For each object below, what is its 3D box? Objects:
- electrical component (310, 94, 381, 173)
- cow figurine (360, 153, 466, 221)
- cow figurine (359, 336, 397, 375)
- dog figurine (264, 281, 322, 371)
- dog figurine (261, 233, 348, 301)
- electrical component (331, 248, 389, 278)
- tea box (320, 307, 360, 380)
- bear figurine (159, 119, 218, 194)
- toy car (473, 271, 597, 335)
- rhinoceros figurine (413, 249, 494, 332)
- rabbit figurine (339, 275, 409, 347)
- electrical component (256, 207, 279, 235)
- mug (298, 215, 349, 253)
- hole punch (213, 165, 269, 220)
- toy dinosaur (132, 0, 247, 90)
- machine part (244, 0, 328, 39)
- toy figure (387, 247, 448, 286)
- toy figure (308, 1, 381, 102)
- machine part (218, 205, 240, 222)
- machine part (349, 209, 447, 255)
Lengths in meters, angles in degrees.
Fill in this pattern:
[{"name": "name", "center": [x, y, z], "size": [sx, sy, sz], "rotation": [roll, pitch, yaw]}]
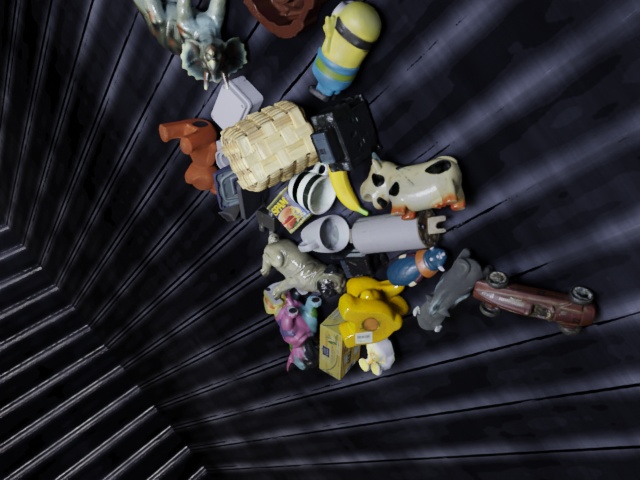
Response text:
[{"name": "electrical component", "center": [0.043, -0.190, 0.984], "size": [0.058, 0.134, 0.114], "rotation": [-3, 119, 46]}, {"name": "cow figurine", "center": [0.159, -0.102, 0.968], "size": [0.195, 0.085, 0.127], "rotation": [-10, 73, 34]}, {"name": "cow figurine", "center": [0.134, 0.221, 1.261], "size": [0.068, 0.098, 0.167], "rotation": [-6, 96, 52]}, {"name": "dog figurine", "center": [-0.068, 0.235, 1.409], "size": [0.192, 0.108, 0.219], "rotation": [31, 131, 41]}, {"name": "dog figurine", "center": [-0.031, 0.057, 1.291], "size": [0.191, 0.121, 0.172], "rotation": [-10, 116, 32]}, {"name": "electrical component", "center": [0.081, 0.047, 1.177], "size": [0.119, 0.075, 0.047], "rotation": [-8, 114, 42]}, {"name": "tea box", "center": [0.052, 0.255, 1.348], "size": [0.068, 0.098, 0.169], "rotation": [24, 132, 28]}, {"name": "bear figurine", "center": [-0.310, -0.195, 1.326], "size": [0.120, 0.132, 0.195], "rotation": [33, 132, 26]}, {"name": "toy car", "center": [0.371, 0.111, 0.935], "size": [0.202, 0.053, 0.089], "rotation": [11, 134, 14]}, {"name": "rhinoceros figurine", "center": [0.252, 0.103, 1.030], "size": [0.073, 0.112, 0.190], "rotation": [38, 131, 11]}, {"name": "rabbit figurine", "center": [0.109, 0.130, 1.170], "size": [0.162, 0.173, 0.121], "rotation": [-14, 118, 1]}, {"name": "electrical component", "center": [-0.132, -0.053, 1.344], "size": [0.063, 0.021, 0.093], "rotation": [28, 136, 27]}, {"name": "mug", "center": [-0.002, -0.004, 1.200], "size": [0.080, 0.109, 0.107], "rotation": [57, 154, -14]}, {"name": "hole punch", "center": [-0.182, -0.125, 1.260], "size": [0.092, 0.116, 0.142], "rotation": [18, 134, 26]}, {"name": "toy dinosaur", "center": [-0.292, -0.446, 1.121], "size": [0.405, 0.131, 0.192], "rotation": [34, 133, 32]}, {"name": "machine part", "center": [-0.064, -0.452, 0.946], "size": [0.180, 0.056, 0.179], "rotation": [25, 136, 28]}, {"name": "toy figure", "center": [0.200, 0.050, 1.081], "size": [0.064, 0.058, 0.154], "rotation": [51, 137, -10]}, {"name": "toy figure", "center": [0.042, -0.322, 0.927], "size": [0.089, 0.082, 0.180], "rotation": [25, 130, 1]}, {"name": "machine part", "center": [-0.217, -0.097, 1.381], "size": [0.084, 0.039, 0.139], "rotation": [41, 139, 4]}, {"name": "machine part", "center": [0.147, -0.015, 1.064], "size": [0.243, 0.079, 0.079], "rotation": [-8, 113, 45]}]
